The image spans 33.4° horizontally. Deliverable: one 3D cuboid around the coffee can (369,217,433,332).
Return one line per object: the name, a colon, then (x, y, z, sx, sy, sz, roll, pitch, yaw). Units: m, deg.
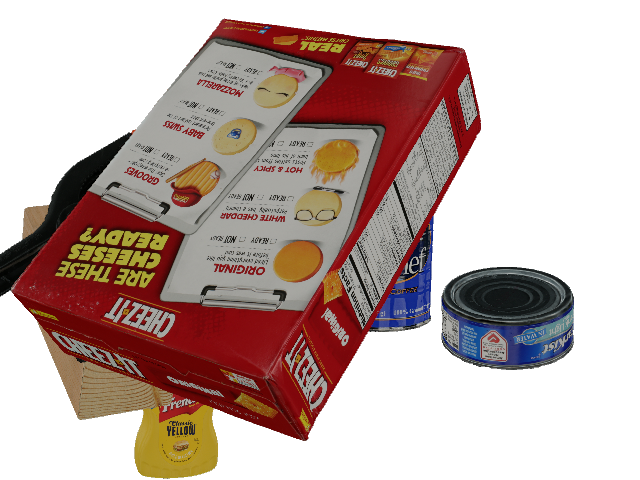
coffee can: (0.051, 0.002, 0.967, 0.103, 0.140, 0.103, 1, 11, 0)

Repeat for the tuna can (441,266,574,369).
tuna can: (0.121, 0.048, 0.692, 0.086, 0.034, 0.086, -3, 23, 1)

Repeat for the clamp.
clamp: (-0.171, -0.004, 0.727, 0.120, 0.171, 0.039, 13, -31, 17)

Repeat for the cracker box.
cracker box: (-0.032, -0.018, 0.570, 0.164, 0.213, 0.072, 14, -32, 31)

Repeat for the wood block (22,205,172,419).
wood block: (-0.208, 0.058, 0.992, 0.090, 0.091, 0.206, -5, 36, -29)

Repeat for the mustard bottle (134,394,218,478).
mustard bottle: (-0.164, 0.178, 1.235, 0.096, 0.192, 0.058, 0, 17, -17)
